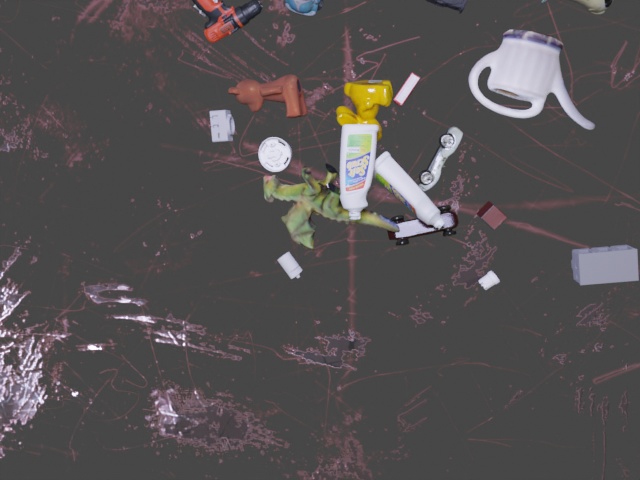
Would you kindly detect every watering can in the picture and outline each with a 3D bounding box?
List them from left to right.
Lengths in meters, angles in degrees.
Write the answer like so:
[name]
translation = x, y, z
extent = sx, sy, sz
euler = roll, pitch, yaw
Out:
[watering can]
translation = 0.574, -0.424, 1.355
extent = 0.348, 0.105, 0.222
euler = 17, 100, 5

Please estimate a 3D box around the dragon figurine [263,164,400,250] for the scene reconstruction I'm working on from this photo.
[dragon figurine]
translation = 0.005, -0.076, 1.506
extent = 0.411, 0.124, 0.238
euler = 38, 120, 2
